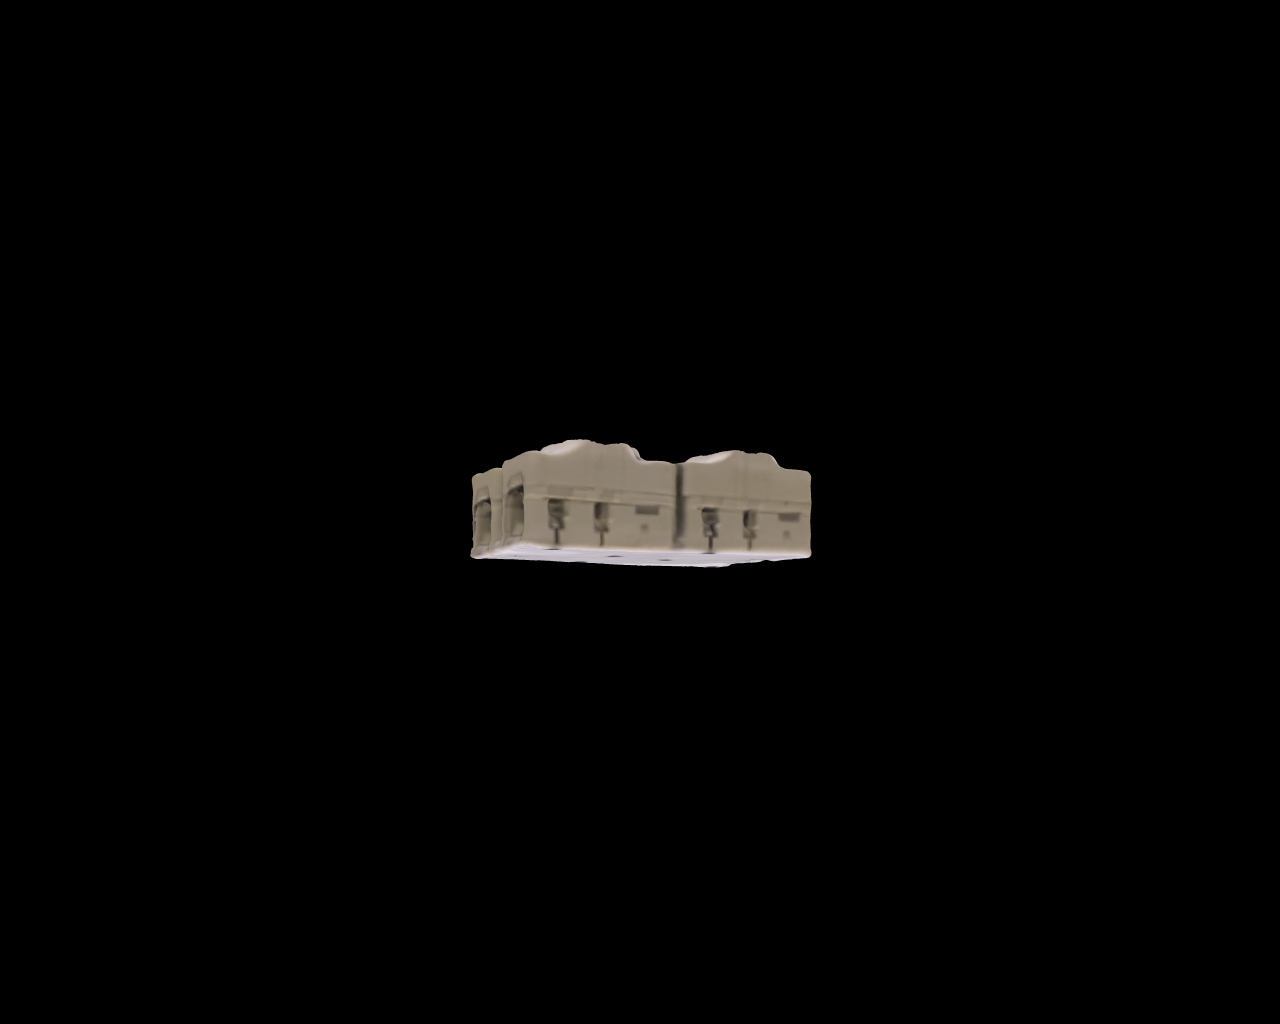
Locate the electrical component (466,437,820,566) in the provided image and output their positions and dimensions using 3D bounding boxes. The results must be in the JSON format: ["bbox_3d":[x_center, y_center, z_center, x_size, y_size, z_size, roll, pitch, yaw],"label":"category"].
[{"bbox_3d":[0.001,-0.003,0.650,0.186,0.060,0.105,3,-7,-26],"label":"electrical component"}]
